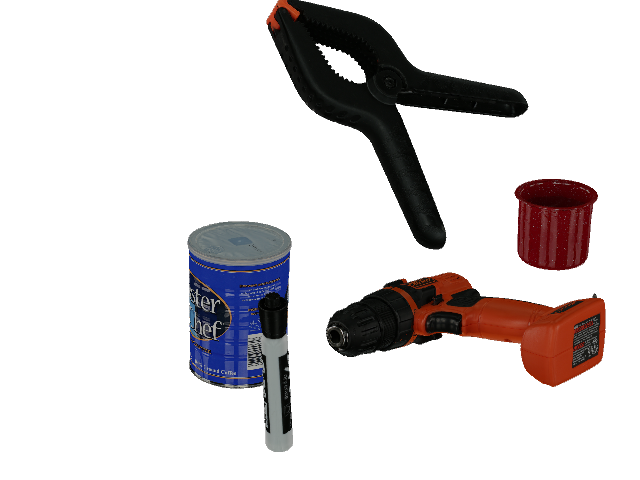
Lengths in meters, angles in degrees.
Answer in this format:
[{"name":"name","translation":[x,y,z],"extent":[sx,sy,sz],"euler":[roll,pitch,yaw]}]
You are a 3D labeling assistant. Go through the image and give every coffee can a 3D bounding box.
[{"name":"coffee can","translation":[-0.082,0.063,1.079],"extent":[0.103,0.140,0.103],"euler":[2,22,-1]}]

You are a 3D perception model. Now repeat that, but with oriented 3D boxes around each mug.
[{"name":"mug","translation":[0.279,-0.021,1.243],"extent":[0.093,0.081,0.117],"euler":[20,33,40]}]

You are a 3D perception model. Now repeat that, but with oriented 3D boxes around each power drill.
[{"name":"power drill","translation":[0.122,0.070,0.872],"extent":[0.188,0.057,0.184],"euler":[10,17,38]}]

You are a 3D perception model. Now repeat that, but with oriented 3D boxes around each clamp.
[{"name":"clamp","translation":[0.045,-0.100,0.792],"extent":[0.210,0.164,0.036],"euler":[32,-32,-8]}]

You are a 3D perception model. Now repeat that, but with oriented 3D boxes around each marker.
[{"name":"marker","translation":[-0.029,0.087,0.697],"extent":[0.020,0.121,0.020],"euler":[-1,30,0]}]
